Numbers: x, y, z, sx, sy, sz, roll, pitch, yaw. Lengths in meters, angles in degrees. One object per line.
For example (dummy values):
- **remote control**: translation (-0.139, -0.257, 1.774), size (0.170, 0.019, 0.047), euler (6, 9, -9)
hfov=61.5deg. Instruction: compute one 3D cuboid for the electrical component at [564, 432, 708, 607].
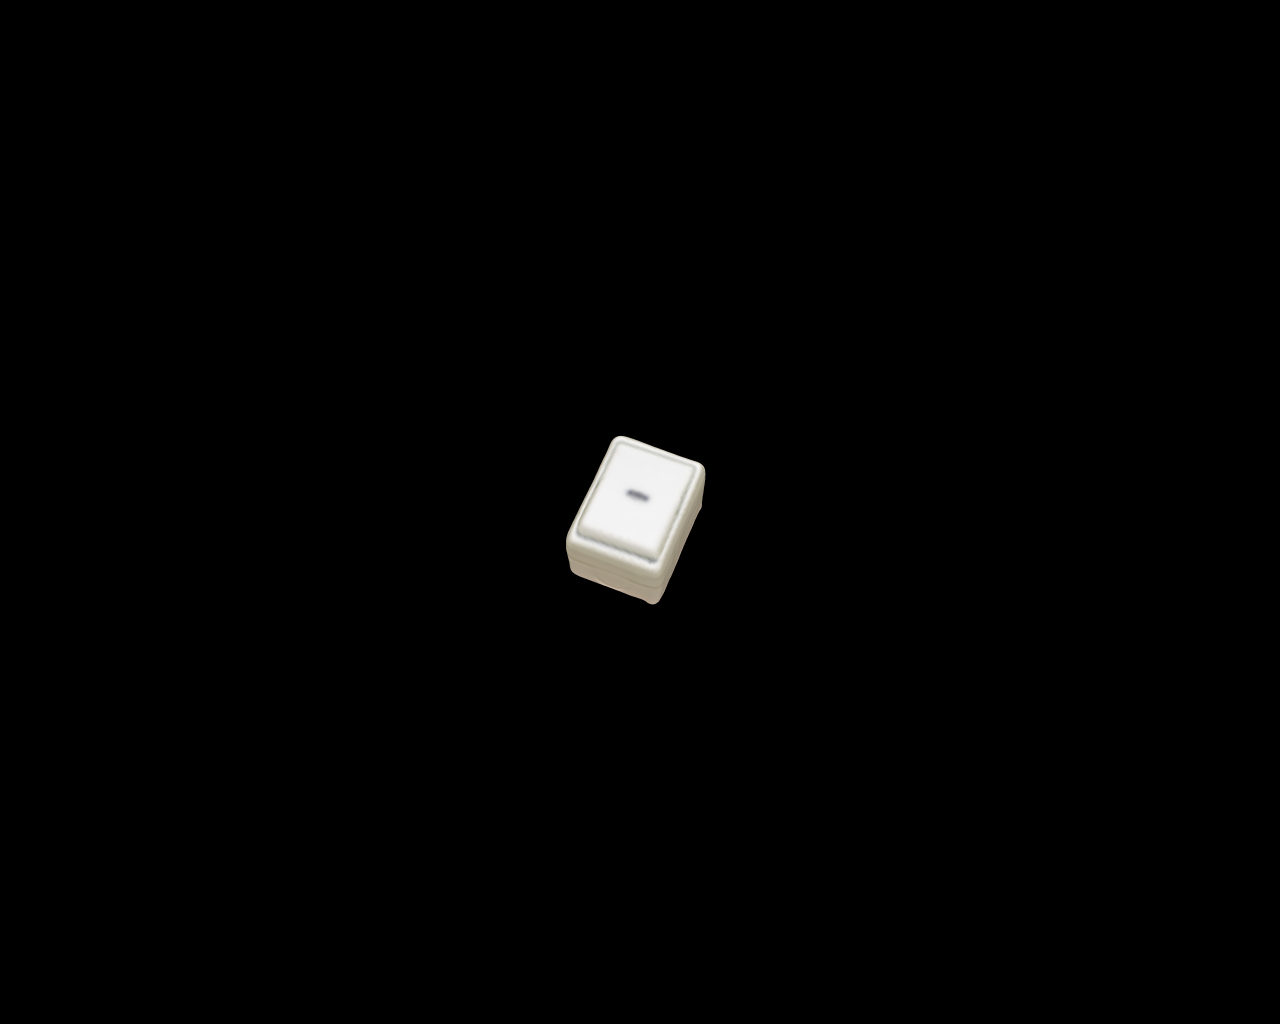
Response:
- **electrical component**: translation (0.001, -0.003, 0.650), size (0.062, 0.096, 0.061), euler (20, -24, 9)
